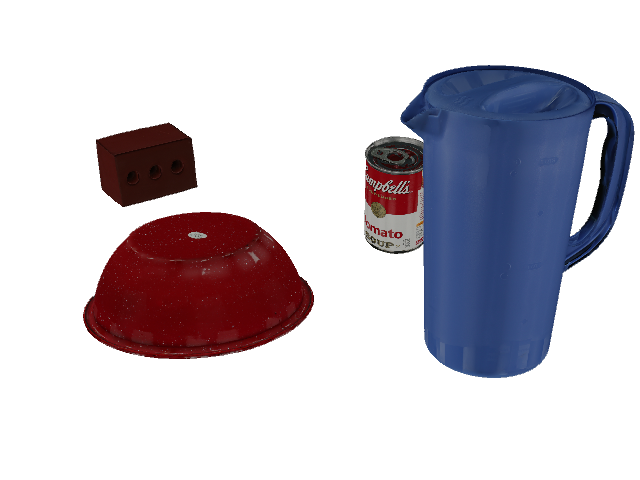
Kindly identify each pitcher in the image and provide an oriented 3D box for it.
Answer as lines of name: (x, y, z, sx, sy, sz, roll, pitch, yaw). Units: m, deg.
pitcher: (0.155, -0.014, 0.876, 0.149, 0.243, 0.144, 17, 32, 30)

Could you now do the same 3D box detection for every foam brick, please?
foam brick: (-0.163, -0.072, 0.998, 0.078, 0.053, 0.051, -18, 31, -25)

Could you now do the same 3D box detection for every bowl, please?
bowl: (-0.085, 0.021, 0.741, 0.162, 0.055, 0.162, -2, 22, 1)

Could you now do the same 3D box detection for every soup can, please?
soup can: (0.078, -0.046, 1.094, 0.068, 0.102, 0.068, 0, 37, 0)
